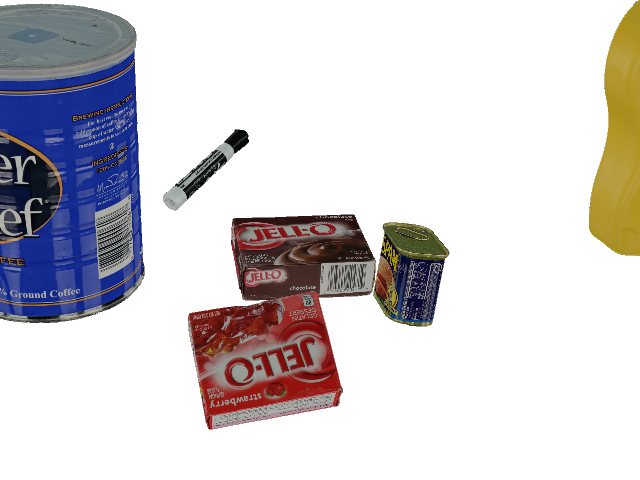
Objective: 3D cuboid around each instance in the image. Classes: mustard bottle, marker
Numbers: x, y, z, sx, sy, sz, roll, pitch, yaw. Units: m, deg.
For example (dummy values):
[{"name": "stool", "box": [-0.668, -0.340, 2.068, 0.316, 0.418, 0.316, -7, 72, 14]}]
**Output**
[{"name": "mustard bottle", "box": [0.211, -0.088, 0.620, 0.096, 0.192, 0.058, -10, 29, -15]}, {"name": "marker", "box": [-0.112, -0.073, 1.063, 0.020, 0.020, 0.121, 0, 38, 45]}]

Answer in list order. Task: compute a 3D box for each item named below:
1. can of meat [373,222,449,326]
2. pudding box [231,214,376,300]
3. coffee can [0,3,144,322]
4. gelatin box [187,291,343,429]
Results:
[{"name": "can of meat", "box": [0.095, 0.036, 1.159, 0.057, 0.084, 0.102, 5, 18, -12]}, {"name": "pudding box", "box": [-0.017, 0.013, 0.911, 0.113, 0.039, 0.090, 0, 28, -11]}, {"name": "coffee can", "box": [-0.146, -0.042, 0.564, 0.103, 0.140, 0.103, 2, 28, -1]}, {"name": "gelatin box", "box": [-0.036, 0.077, 0.693, 0.089, 0.073, 0.030, -9, -29, -10]}]
